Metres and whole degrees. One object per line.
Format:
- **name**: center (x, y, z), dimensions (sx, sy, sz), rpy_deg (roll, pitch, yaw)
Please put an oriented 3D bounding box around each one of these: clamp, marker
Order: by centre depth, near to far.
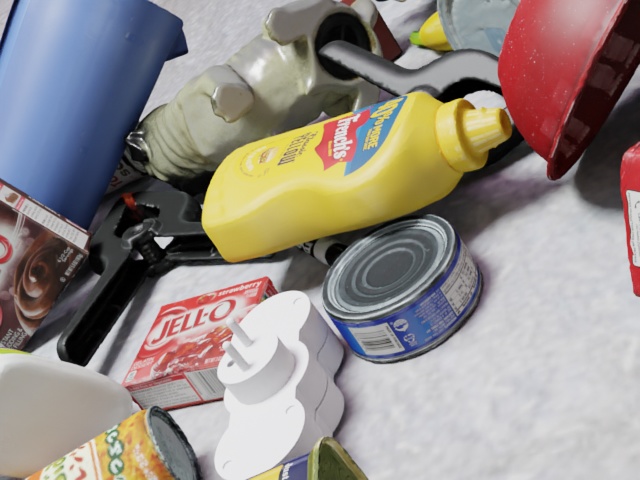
- **clamp**: center (0.065, -0.070, 0.687), dimensions (0.172, 0.039, 0.120), rpy_deg (6, 91, 35)
- **marker**: center (-0.005, 0.001, 0.693), dimensions (0.020, 0.020, 0.121), rpy_deg (-41, 29, -11)
- **clamp**: center (-0.132, 0.013, 0.784), dimensions (0.164, 0.036, 0.210), rpy_deg (-33, 26, -11)

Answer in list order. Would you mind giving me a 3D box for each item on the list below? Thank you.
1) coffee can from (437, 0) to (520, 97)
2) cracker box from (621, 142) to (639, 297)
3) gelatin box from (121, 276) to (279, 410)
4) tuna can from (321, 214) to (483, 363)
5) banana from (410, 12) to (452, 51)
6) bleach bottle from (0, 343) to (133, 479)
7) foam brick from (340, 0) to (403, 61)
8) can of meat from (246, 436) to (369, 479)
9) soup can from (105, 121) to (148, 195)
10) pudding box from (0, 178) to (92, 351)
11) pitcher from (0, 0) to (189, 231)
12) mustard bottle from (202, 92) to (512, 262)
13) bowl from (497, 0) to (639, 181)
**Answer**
- **coffee can**: center (0.160, -0.170, 0.692), dimensions (0.140, 0.102, 0.103), rpy_deg (-44, 30, -17)
- **cracker box**: center (0.237, -0.014, 0.359), dimensions (0.164, 0.072, 0.214), rpy_deg (-23, 22, -24)
- **gelatin box**: center (-0.071, 0.064, 0.654), dimensions (0.089, 0.030, 0.073), rpy_deg (-16, 34, 30)
- **tuna can**: center (0.044, 0.025, 0.589), dimensions (0.086, 0.033, 0.086), rpy_deg (-26, 30, 16)
- **banana**: center (0.152, -0.190, 0.800), dimensions (0.198, 0.037, 0.069), rpy_deg (-24, 30, 19)
- **bleach bottle**: center (-0.223, 0.094, 0.697), dimensions (0.251, 0.102, 0.068), rpy_deg (8, 80, 52)
- **foam brick**: center (0.017, -0.153, 0.870), dimensions (0.078, 0.051, 0.053), rpy_deg (-40, 30, -9)
- **can of meat**: center (-0.021, 0.145, 0.453), dimensions (0.084, 0.057, 0.102), rpy_deg (-27, 29, 18)
- **soup can**: center (-0.209, -0.070, 0.962), dimensions (0.102, 0.068, 0.068), rpy_deg (-23, 30, 18)
- **pudding box**: center (-0.236, 0.021, 0.793), dimensions (0.114, 0.090, 0.039), rpy_deg (-52, 18, 17)
- **pitcher**: center (-0.222, -0.098, 0.854), dimensions (0.145, 0.149, 0.243), rpy_deg (7, -74, -81)
- **mustard bottle**: center (0.024, -0.044, 0.637), dimensions (0.192, 0.058, 0.096), rpy_deg (-14, 30, 33)
- **bowl**: center (0.142, -0.114, 0.571), dimensions (0.055, 0.162, 0.162), rpy_deg (31, 62, 17)
